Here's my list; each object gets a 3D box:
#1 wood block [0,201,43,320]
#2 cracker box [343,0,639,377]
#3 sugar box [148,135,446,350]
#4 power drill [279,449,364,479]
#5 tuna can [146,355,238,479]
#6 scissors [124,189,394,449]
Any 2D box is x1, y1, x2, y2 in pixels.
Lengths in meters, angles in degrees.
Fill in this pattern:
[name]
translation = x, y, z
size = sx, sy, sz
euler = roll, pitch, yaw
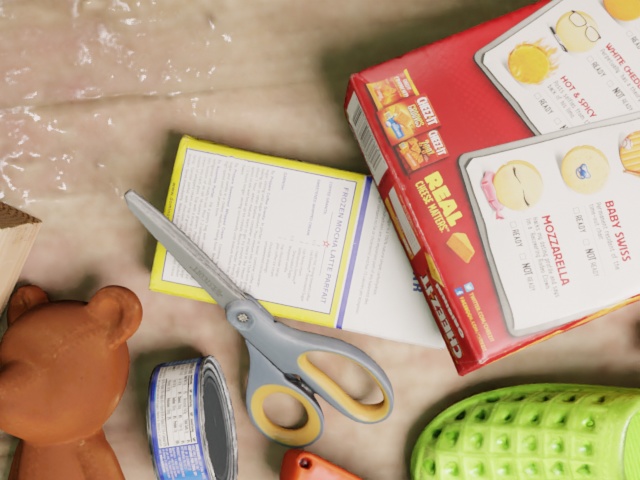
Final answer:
[wood block]
translation = -0.253, 0.066, 0.622
size = 0.091, 0.090, 0.206
euler = 25, 94, 0
[cracker box]
translation = 0.140, -0.044, 0.573
size = 0.213, 0.072, 0.164
euler = -22, 79, -8
[sugar box]
translation = -0.004, 0.001, 0.628
size = 0.176, 0.048, 0.093
euler = 12, 95, -2
[power drill]
translation = -0.023, 0.216, 0.593
size = 0.184, 0.057, 0.187
euler = 28, 74, -7
[tuna can]
translation = -0.073, 0.111, 0.618
size = 0.034, 0.086, 0.086
euler = -9, 93, 5
[scissors]
translation = -0.049, 0.057, 0.613
size = 0.201, 0.016, 0.096
euler = 34, 121, -15
